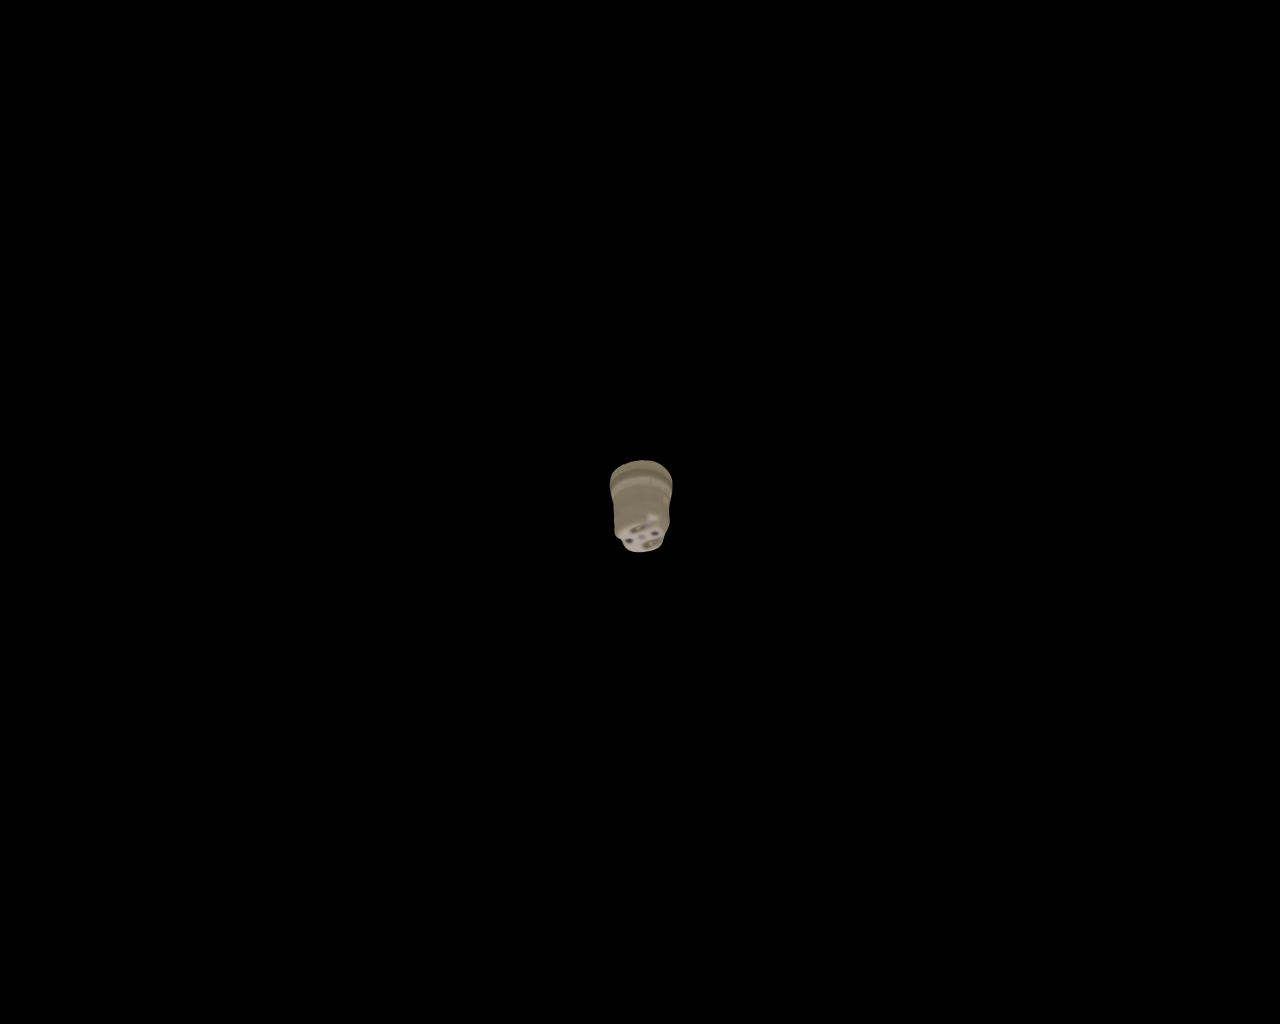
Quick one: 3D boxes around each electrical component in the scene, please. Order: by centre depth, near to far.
[{"bbox_3d":[0.001,-0.003,0.650,0.040,0.046,0.040,0,-36,0],"label":"electrical component"}]
